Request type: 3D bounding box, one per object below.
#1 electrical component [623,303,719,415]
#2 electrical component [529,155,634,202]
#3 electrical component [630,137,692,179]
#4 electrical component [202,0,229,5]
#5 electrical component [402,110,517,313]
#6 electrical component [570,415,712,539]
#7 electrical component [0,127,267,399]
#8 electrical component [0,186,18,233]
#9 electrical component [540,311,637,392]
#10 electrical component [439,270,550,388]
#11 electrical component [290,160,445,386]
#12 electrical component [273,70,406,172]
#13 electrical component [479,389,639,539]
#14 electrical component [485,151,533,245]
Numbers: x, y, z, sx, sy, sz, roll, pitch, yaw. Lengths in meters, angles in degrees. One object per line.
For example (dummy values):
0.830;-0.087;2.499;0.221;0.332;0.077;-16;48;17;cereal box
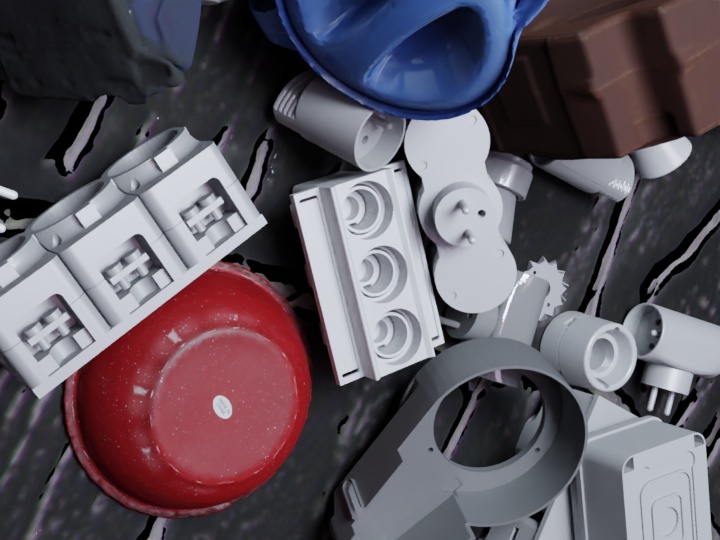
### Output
0.239;0.072;0.830;0.077;0.044;0.079;17;87;-30;electrical component
0.165;-0.078;0.771;0.081;0.043;0.043;23;84;-30;electrical component
0.213;-0.102;0.795;0.045;0.045;0.055;-46;115;-17;electrical component
-0.091;-0.186;0.595;0.051;0.080;0.080;-3;97;-35;electrical component
0.062;-0.037;0.661;0.052;0.073;0.138;-13;109;2;electrical component
0.190;0.163;0.733;0.078;0.057;0.113;-12;101;-28;electrical component
-0.140;-0.010;0.581;0.150;0.089;0.061;-39;113;-20;electrical component
-0.216;-0.042;0.556;0.074;0.052;0.138;21;85;-30;electrical component
0.168;0.060;0.786;0.055;0.047;0.055;-4;97;-29;electrical component
0.085;0.034;0.739;0.079;0.043;0.077;19;86;-30;electrical component
0.000;0.000;0.676;0.079;0.063;0.121;-20;105;-26;electrical component
-0.017;-0.095;0.649;0.043;0.081;0.043;-32;138;-34;electrical component
0.153;0.190;0.785;0.105;0.060;0.186;29;81;-29;electrical component
0.089;-0.050;0.731;0.045;0.045;0.055;23;84;-29;electrical component
